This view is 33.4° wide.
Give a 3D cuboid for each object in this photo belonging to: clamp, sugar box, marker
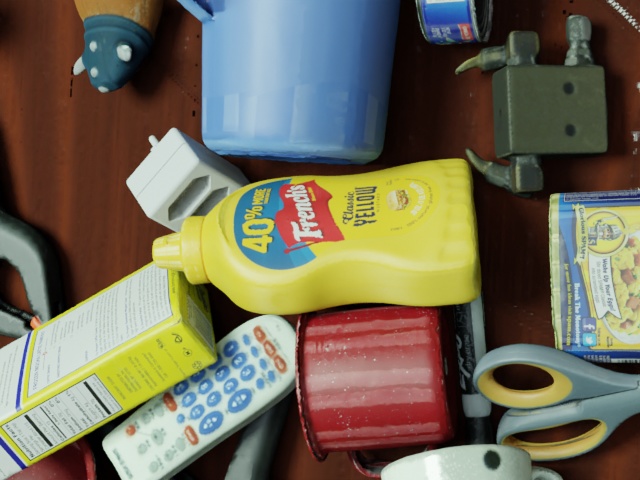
[{"bbox_3d":[-0.229,-0.003,0.727,0.171,0.039,0.120,38,104,8],"label":"clamp"},{"bbox_3d":[-0.074,0.170,0.678,0.165,0.036,0.210,-11,82,17],"label":"clamp"},{"bbox_3d":[-0.151,0.081,0.661,0.176,0.093,0.048,-31,116,7],"label":"sugar box"},{"bbox_3d":[0.092,0.073,0.642,0.020,0.020,0.121,-5,87,16],"label":"marker"}]

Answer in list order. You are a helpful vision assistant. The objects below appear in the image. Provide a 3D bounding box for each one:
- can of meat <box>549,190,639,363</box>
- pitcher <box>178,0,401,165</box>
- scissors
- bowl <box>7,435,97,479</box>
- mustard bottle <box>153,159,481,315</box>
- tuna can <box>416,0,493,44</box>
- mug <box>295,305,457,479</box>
[{"bbox_3d":[0.174,0.020,0.600,0.084,0.057,0.102,-2,88,17],"label":"can of meat"},{"bbox_3d":[-0.019,-0.169,0.621,0.149,0.144,0.243,4,93,17],"label":"pitcher"},{"bbox_3d":[0.168,0.070,0.572,0.096,0.016,0.202,43,129,-20],"label":"scissors"},{"bbox_3d":[-0.197,0.190,0.683,0.162,0.055,0.162,-17,49,20],"label":"bowl"},{"bbox_3d":[-0.004,0.000,0.627,0.192,0.058,0.096,-5,44,9],"label":"mustard bottle"},{"bbox_3d":[0.078,-0.156,0.617,0.034,0.086,0.086,0,89,17],"label":"tuna can"},{"bbox_3d":[0.037,0.091,0.628,0.081,0.093,0.117,-6,112,11],"label":"mug"}]
